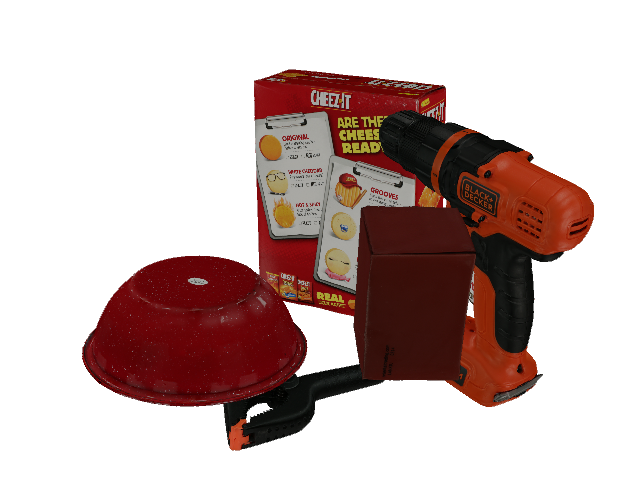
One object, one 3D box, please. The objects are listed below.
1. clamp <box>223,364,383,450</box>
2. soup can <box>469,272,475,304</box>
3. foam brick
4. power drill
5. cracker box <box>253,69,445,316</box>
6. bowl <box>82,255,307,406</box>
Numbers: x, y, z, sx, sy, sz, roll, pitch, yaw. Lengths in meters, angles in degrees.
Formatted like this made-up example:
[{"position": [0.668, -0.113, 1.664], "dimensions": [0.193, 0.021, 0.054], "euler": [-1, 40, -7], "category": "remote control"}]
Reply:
[{"position": [-0.029, 0.156, 1.111], "dimensions": [0.165, 0.036, 0.209], "euler": [12, 26, 15], "category": "clamp"}, {"position": [0.201, 0.021, 1.222], "dimensions": [0.068, 0.102, 0.068], "euler": [-4, 29, 2], "category": "soup can"}, {"position": [0.046, 0.027, 0.547], "dimensions": [0.053, 0.078, 0.051], "euler": [1, 31, -4], "category": "foam brick"}, {"position": [0.104, 0.012, 0.771], "dimensions": [0.057, 0.188, 0.185], "euler": [-21, 37, -31], "category": "power drill"}, {"position": [0.027, -0.041, 0.976], "dimensions": [0.164, 0.214, 0.072], "euler": [11, 24, 27], "category": "cracker box"}, {"position": [-0.089, 0.054, 0.761], "dimensions": [0.162, 0.055, 0.162], "euler": [2, 23, -1], "category": "bowl"}]
